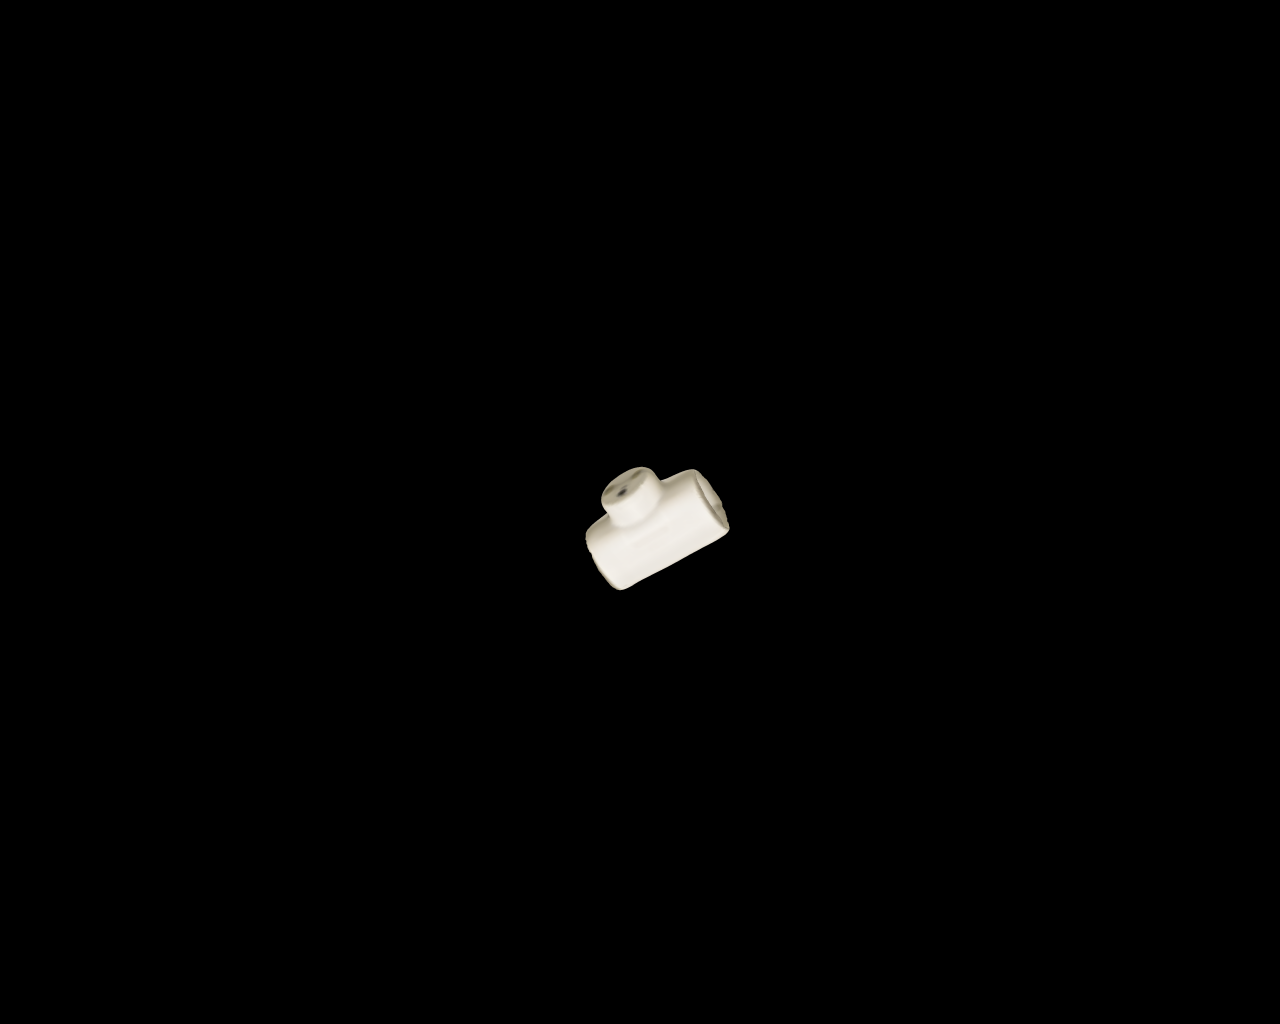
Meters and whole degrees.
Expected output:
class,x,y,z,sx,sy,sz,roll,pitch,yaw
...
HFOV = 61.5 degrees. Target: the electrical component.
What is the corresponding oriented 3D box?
class,x,y,z,sx,sy,sz,roll,pitch,yaw
electrical component,0.001,-0.003,0.650,0.077,0.079,0.043,-30,23,14
